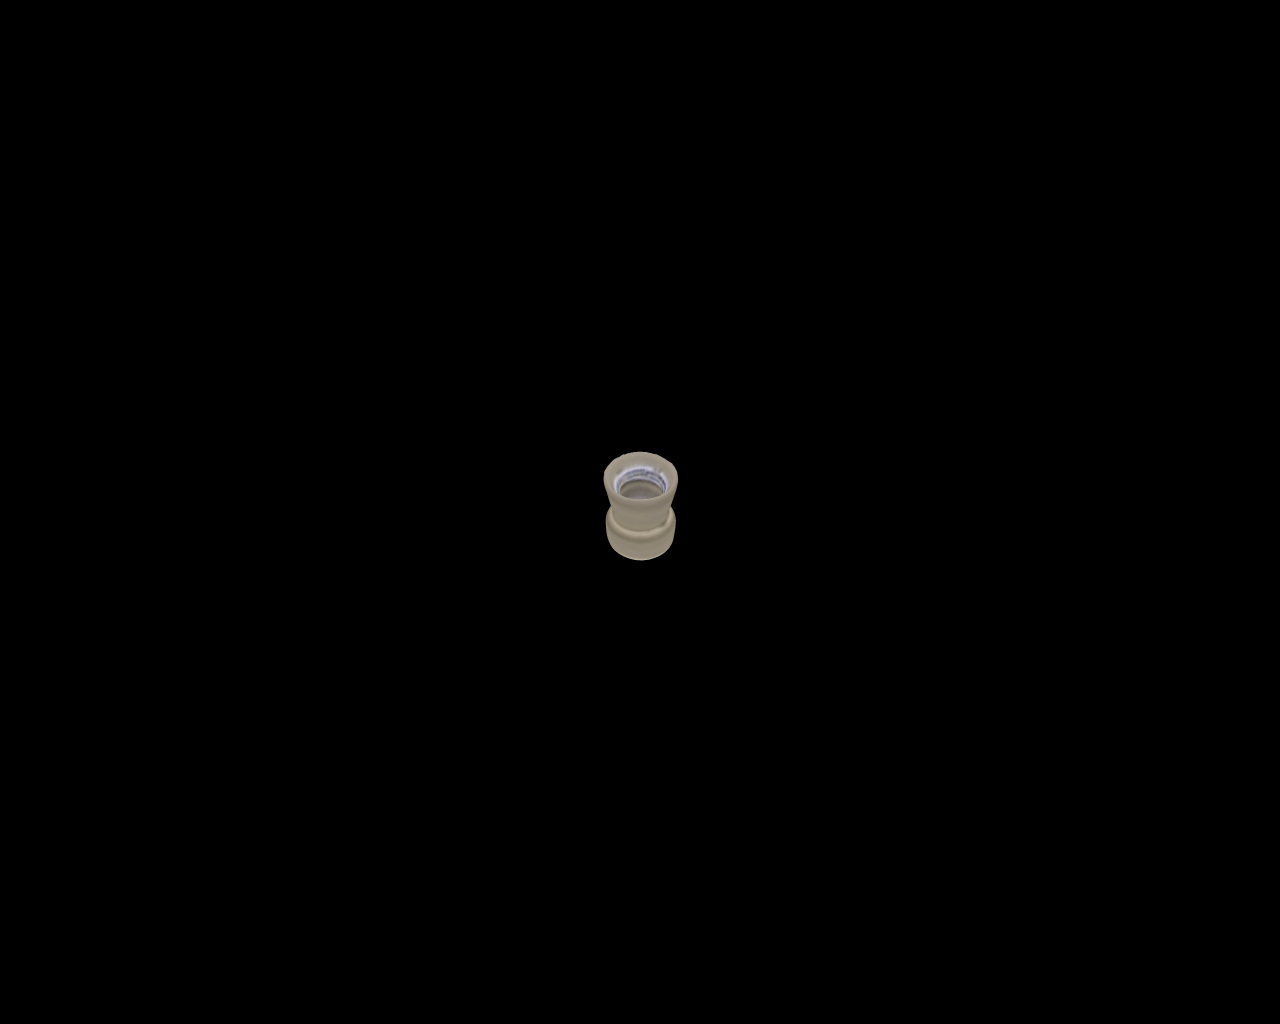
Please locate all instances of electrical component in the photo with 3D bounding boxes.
[{"bbox_3d":[0.001,-0.003,0.650,0.045,0.045,0.055,0,-45,0],"label":"electrical component"}]
